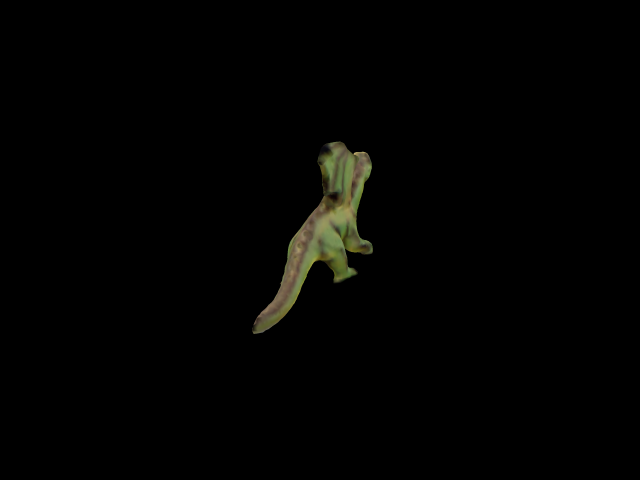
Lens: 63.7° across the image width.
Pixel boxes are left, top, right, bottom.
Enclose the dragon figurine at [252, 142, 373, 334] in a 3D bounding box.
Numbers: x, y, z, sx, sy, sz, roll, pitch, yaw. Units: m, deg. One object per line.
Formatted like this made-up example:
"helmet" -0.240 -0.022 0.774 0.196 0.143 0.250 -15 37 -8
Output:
"dragon figurine" 0.003 -0.043 0.850 0.122 0.238 0.417 10 26 21
